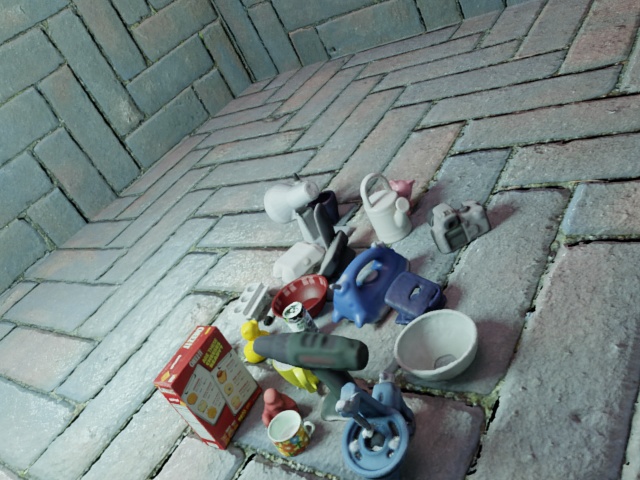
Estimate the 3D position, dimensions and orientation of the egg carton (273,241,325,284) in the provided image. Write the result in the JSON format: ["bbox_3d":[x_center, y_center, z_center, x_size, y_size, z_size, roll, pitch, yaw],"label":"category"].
[{"bbox_3d":[-0.058,0.067,1.625,0.150,0.069,0.107,-42,31,-23],"label":"egg carton"}]

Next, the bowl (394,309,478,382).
[{"bbox_3d":[0.234,0.218,1.113,0.167,0.075,0.167,-22,29,13],"label":"bowl"}]

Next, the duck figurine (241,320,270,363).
[{"bbox_3d":[-0.165,0.244,1.417,0.077,0.086,0.104,-19,30,18],"label":"duck figurine"}]

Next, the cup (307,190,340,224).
[{"bbox_3d":[0.011,-0.087,1.785,0.118,0.095,0.091,-33,29,-7],"label":"cup"}]

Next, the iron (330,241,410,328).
[{"bbox_3d":[0.119,0.084,1.362,0.118,0.142,0.259,5,43,46],"label":"iron"}]

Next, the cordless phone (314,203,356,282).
[{"bbox_3d":[0.014,0.005,1.537,0.094,0.185,0.147,-15,31,23],"label":"cordless phone"}]

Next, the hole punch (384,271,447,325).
[{"bbox_3d":[0.211,0.128,1.261,0.100,0.091,0.109,2,41,43],"label":"hole punch"}]

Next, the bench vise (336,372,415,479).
[{"bbox_3d":[0.080,0.298,0.968,0.121,0.220,0.207,-24,29,10],"label":"bench vise"}]

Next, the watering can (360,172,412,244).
[{"bbox_3d":[0.176,-0.095,1.544,0.172,0.194,0.101,-4,37,38],"label":"watering can"}]

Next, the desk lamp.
[{"bbox_3d":[-0.041,-0.080,1.694,0.202,0.214,0.118,-2,39,40],"label":"desk lamp"}]

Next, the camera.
[{"bbox_3d":[0.331,-0.056,1.441,0.143,0.101,0.136,-29,28,0],"label":"camera"}]

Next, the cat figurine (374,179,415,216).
[{"bbox_3d":[0.216,-0.127,1.641,0.127,0.118,0.067,-8,35,34],"label":"cat figurine"}]

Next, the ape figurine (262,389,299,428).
[{"bbox_3d":[-0.088,0.344,1.179,0.077,0.092,0.076,-21,30,15],"label":"ape figurine"}]

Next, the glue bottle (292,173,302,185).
[{"bbox_3d":[-0.048,-0.143,1.845,0.078,0.173,0.037,-27,29,3],"label":"glue bottle"}]

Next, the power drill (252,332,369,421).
[{"bbox_3d":[0.003,0.259,1.113,0.229,0.209,0.076,-11,33,29],"label":"power drill"}]
